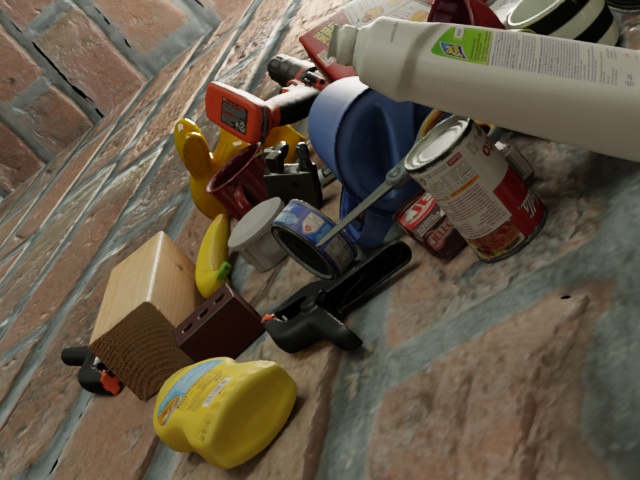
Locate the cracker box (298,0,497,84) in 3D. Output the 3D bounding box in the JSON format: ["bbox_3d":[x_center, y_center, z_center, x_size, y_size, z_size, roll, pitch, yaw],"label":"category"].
[{"bbox_3d":[0.101,-0.257,1.320,0.213,0.072,0.164,-35,37,1],"label":"cracker box"}]

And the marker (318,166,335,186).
[{"bbox_3d":[0.041,-0.101,1.274,0.121,0.020,0.020,-33,21,27],"label":"marker"}]

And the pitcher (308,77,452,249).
[{"bbox_3d":[0.055,-0.098,1.095,0.149,0.145,0.243,-31,15,-3],"label":"pitcher"}]

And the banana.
[{"bbox_3d":[-0.122,0.028,1.278,0.070,0.037,0.198,-54,18,12],"label":"banana"}]

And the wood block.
[{"bbox_3d":[-0.193,0.082,1.234,0.090,0.090,0.206,-38,19,11],"label":"wood block"}]

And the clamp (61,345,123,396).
[{"bbox_3d":[-0.256,0.130,1.340,0.164,0.036,0.210,-43,21,-2],"label":"clamp"}]

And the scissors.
[{"bbox_3d":[0.085,-0.056,0.937,0.201,0.016,0.096,-50,36,-7],"label":"scissors"}]

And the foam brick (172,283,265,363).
[{"bbox_3d":[-0.103,0.092,1.091,0.078,0.051,0.053,-43,18,-1],"label":"foam brick"}]

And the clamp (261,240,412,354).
[{"bbox_3d":[0.003,0.068,0.950,0.172,0.039,0.120,-31,16,42],"label":"clamp"}]

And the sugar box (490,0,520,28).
[{"bbox_3d":[0.171,-0.206,1.203,0.176,0.048,0.093,-38,19,2],"label":"sugar box"}]

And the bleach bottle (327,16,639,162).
[{"bbox_3d":[0.132,-0.129,0.819,0.102,0.251,0.068,-71,-7,-55],"label":"bleach bottle"}]

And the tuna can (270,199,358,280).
[{"bbox_3d":[-0.007,0.001,1.042,0.033,0.086,0.086,-50,20,-16],"label":"tuna can"}]

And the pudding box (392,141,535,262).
[{"bbox_3d":[0.124,-0.039,0.937,0.113,0.039,0.090,-43,18,0],"label":"pudding box"}]

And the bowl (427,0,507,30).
[{"bbox_3d":[0.152,-0.177,1.083,0.055,0.162,0.162,0,12,-14],"label":"bowl"}]

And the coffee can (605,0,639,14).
[{"bbox_3d":[0.315,-0.301,1.026,0.103,0.102,0.140,-14,34,55],"label":"coffee can"}]

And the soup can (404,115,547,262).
[{"bbox_3d":[0.123,-0.041,0.846,0.068,0.102,0.068,-38,19,15],"label":"soup can"}]

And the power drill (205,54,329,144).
[{"bbox_3d":[-0.055,-0.189,1.390,0.187,0.057,0.185,-22,38,-38],"label":"power drill"}]

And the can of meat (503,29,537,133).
[{"bbox_3d":[0.176,-0.144,0.967,0.057,0.102,0.084,-44,20,-9],"label":"can of meat"}]

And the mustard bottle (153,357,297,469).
[{"bbox_3d":[-0.099,0.147,0.949,0.096,0.058,0.192,-50,20,-22],"label":"mustard bottle"}]

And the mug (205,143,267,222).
[{"bbox_3d":[-0.084,-0.058,1.333,0.093,0.081,0.117,-38,19,13],"label":"mug"}]
